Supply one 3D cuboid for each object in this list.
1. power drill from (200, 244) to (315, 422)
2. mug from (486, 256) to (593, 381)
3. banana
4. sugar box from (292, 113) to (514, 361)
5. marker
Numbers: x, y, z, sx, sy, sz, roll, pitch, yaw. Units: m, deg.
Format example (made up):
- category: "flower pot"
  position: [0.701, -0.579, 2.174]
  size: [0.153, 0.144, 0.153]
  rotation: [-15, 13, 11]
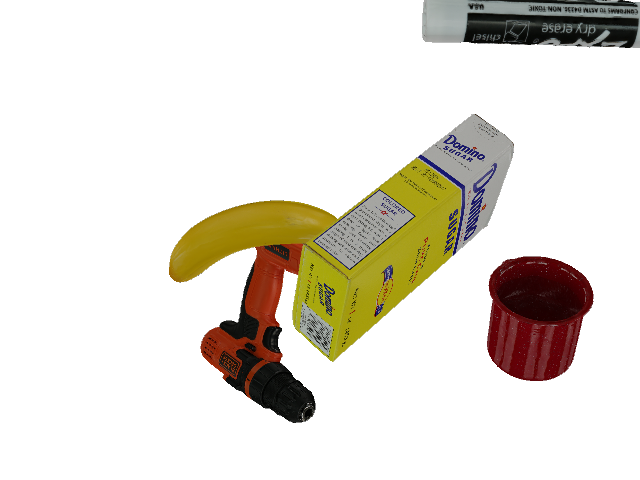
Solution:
- category: "power drill"
  position: [-0.048, 0.089, 1.191]
  size: [0.057, 0.188, 0.185]
  rotation: [12, 12, -47]
- category: "mug"
  position: [0.193, 0.067, 0.990]
  size: [0.093, 0.081, 0.117]
  rotation: [-12, 41, -14]
- category: "banana"
  position: [-0.062, 0.000, 0.902]
  size: [0.198, 0.069, 0.037]
  rotation: [-9, 36, 30]
- category: "sugar box"
  position: [0.058, -0.004, 0.719]
  size: [0.048, 0.093, 0.176]
  rotation: [40, 57, 23]
- category: "marker"
  position: [0.100, -0.083, 0.405]
  size: [0.121, 0.020, 0.020]
  rotation: [2, 0, 1]
